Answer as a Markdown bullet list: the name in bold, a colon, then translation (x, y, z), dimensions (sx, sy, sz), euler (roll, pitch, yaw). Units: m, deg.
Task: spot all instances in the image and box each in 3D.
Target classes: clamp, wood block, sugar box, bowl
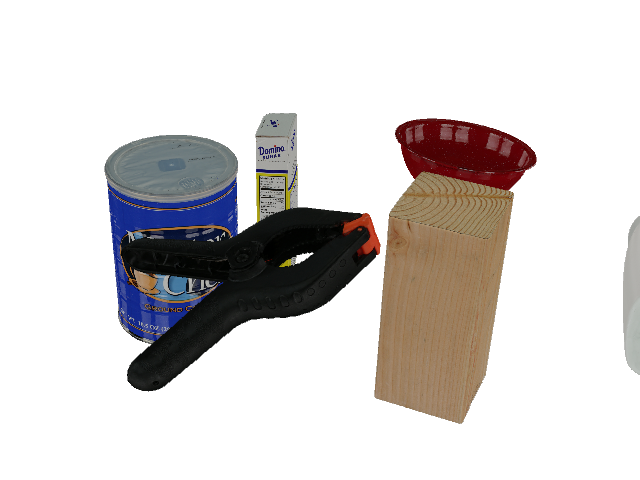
- **clamp**: translation (-0.047, 0.030, 0.653), dimensions (0.171, 0.120, 0.039), euler (-14, -40, 13)
- **wood block**: translation (0.111, 0.054, 0.983), dimensions (0.091, 0.206, 0.090), euler (15, 35, 19)
- **sugar box**: translation (-0.051, -0.054, 1.260), dimensions (0.048, 0.176, 0.093), euler (0, 23, 5)
- **bowl**: translation (0.159, -0.086, 1.211), dimensions (0.162, 0.055, 0.162), euler (8, 26, -4)

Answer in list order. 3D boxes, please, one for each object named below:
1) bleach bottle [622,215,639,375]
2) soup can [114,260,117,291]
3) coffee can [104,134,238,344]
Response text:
- **bleach bottle**: translation (0.271, 0.024, 0.766), dimensions (0.103, 0.068, 0.250), euler (7, 20, 15)
- **soup can**: translation (-0.174, 0.009, 1.078), dimensions (0.068, 0.102, 0.068), euler (3, 30, -2)
- **coffee can**: translation (-0.117, 0.000, 0.860), dimensions (0.103, 0.140, 0.103), euler (1, 31, -1)
